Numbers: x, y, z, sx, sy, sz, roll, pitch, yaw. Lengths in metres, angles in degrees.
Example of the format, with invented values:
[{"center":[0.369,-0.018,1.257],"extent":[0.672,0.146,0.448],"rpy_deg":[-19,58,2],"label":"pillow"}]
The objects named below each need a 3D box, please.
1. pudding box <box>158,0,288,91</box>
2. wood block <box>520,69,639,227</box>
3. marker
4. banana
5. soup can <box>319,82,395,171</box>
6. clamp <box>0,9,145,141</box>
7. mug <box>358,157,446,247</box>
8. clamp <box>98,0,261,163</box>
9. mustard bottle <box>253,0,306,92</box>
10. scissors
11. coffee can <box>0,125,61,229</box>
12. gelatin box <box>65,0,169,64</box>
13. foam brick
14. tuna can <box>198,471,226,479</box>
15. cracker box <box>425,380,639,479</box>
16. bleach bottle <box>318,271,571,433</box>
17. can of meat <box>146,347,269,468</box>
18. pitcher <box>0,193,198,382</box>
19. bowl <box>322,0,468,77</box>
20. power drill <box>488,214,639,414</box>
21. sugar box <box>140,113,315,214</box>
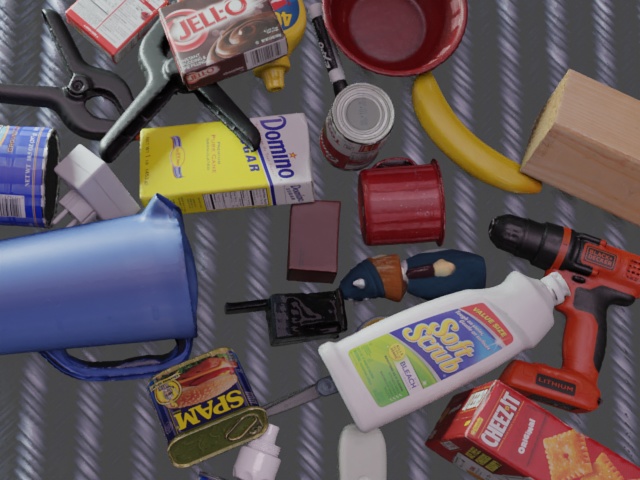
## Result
[{"center":[-0.099,-0.213,1.095],"extent":[0.113,0.039,0.090],"rpy_deg":[-20,65,-7],"label":"pudding box"},{"center":[0.333,-0.085,1.143],"extent":[0.206,0.090,0.090],"rpy_deg":[24,52,-1],"label":"wood block"},{"center":[0.012,-0.205,1.182],"extent":[0.020,0.020,0.121],"rpy_deg":[-15,80,-9],"label":"marker"},{"center":[0.160,-0.116,1.170],"extent":[0.069,0.037,0.198],"rpy_deg":[-37,84,-12],"label":"banana"},{"center":[0.038,-0.118,1.124],"extent":[0.068,0.102,0.068],"rpy_deg":[1,78,-6],"label":"soup can"},{"center":[-0.267,-0.153,1.131],"extent":[0.171,0.039,0.120],"rpy_deg":[41,79,3],"label":"clamp"},{"center":[0.083,-0.045,1.127],"extent":[0.081,0.093,0.117],"rpy_deg":[-4,49,-3],"label":"mug"},{"center":[-0.135,-0.168,1.119],"extent":[0.164,0.036,0.210],"rpy_deg":[2,60,5],"label":"clamp"},{"center":[-0.066,-0.254,1.164],"extent":[0.096,0.058,0.191],"rpy_deg":[-9,80,-10],"label":"mustard bottle"},{"center":[0.011,0.133,1.111],"extent":[0.201,0.016,0.096],"rpy_deg":[-5,77,-7],"label":"scissors"},{"center":[-0.339,-0.066,1.071],"extent":[0.140,0.103,0.103],"rpy_deg":[3,78,-6],"label":"coffee can"},{"center":[-0.219,-0.248,1.161],"extent":[0.073,0.030,0.089],"rpy_deg":[41,77,5],"label":"gelatin box"},{"center":[-0.007,0.001,1.119],"extent":[0.053,0.051,0.078],"rpy_deg":[4,76,-3],"label":"foam brick"},{"center":[-0.082,0.254,1.039],"extent":[0.086,0.086,0.033],"rpy_deg":[19,78,-2],"label":"tuna can"},{"center":[0.225,0.224,1.039],"extent":[0.213,0.164,0.072],"rpy_deg":[33,74,1],"label":"cracker box"},{"center":[0.130,0.095,1.070],"extent":[0.251,0.068,0.102],"rpy_deg":[-28,82,-3],"label":"bleach bottle"},{"center":[-0.113,0.164,1.056],"extent":[0.102,0.057,0.084],"rpy_deg":[-21,52,-11],"label":"can of meat"},{"center":[-0.241,0.057,1.051],"extent":[0.242,0.145,0.149],"rpy_deg":[-8,67,-4],"label":"pitcher"},{"center":[0.079,-0.248,1.180],"extent":[0.162,0.055,0.162],"rpy_deg":[1,78,-6],"label":"bowl"},{"center":[0.248,0.077,1.128],"extent":[0.184,0.057,0.187],"rpy_deg":[18,78,1],"label":"power drill"},{"center":[-0.096,-0.078,1.105],"extent":[0.176,0.048,0.093],"rpy_deg":[-8,58,3],"label":"sugar box"}]
